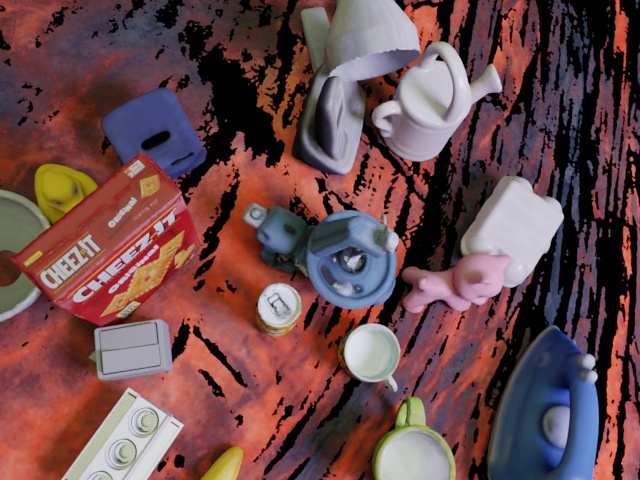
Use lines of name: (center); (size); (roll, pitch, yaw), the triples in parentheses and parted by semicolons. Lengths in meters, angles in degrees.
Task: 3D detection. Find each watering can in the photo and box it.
watering can: (0.157, -0.193, 0.768); (0.173, 0.194, 0.101); (-39, 82, -15)

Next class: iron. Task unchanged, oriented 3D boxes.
iron: (0.295, 0.221, 0.699); (0.118, 0.141, 0.258); (16, 74, -2)

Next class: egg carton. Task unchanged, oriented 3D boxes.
egg carton: (0.266, -0.012, 0.797); (0.107, 0.069, 0.150); (35, 74, 3)

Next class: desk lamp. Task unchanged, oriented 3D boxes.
desk lamp: (0.044, -0.287, 0.769); (0.118, 0.213, 0.203); (-13, 77, -10)

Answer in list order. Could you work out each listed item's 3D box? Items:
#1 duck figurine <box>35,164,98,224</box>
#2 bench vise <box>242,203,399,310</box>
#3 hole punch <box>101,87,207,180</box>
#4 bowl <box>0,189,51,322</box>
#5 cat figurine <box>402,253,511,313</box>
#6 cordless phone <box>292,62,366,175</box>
duck figurine: (-0.326, -0.061, 0.729); (0.077, 0.086, 0.104); (-41, 83, -15)
bench vise: (0.005, 0.014, 0.679); (0.207, 0.219, 0.121); (8, 74, -5)
hole punch: (-0.216, -0.132, 0.759); (0.109, 0.091, 0.101); (-33, 81, -14)
bowl: (-0.400, 0.026, 0.702); (0.167, 0.074, 0.167); (2, 75, -6)
cat figurine: (0.179, 0.053, 0.743); (0.128, 0.117, 0.067); (-3, 75, -8)
cordless phone: (0.021, -0.180, 0.752); (0.094, 0.185, 0.147); (11, 74, -3)
